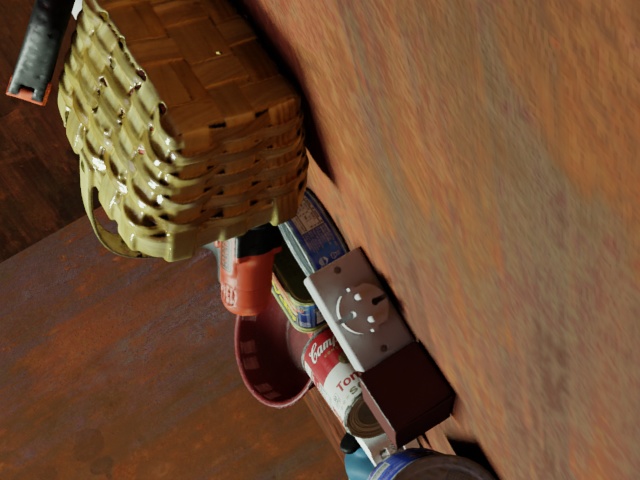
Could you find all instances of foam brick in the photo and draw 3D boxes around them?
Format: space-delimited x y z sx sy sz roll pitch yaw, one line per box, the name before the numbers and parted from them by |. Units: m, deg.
foam brick | 0.065 0.119 0.811 0.051 0.053 0.078 57 172 20

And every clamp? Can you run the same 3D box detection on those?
clamp | -0.176 -0.199 0.750 0.036 0.210 0.164 17 -156 -16

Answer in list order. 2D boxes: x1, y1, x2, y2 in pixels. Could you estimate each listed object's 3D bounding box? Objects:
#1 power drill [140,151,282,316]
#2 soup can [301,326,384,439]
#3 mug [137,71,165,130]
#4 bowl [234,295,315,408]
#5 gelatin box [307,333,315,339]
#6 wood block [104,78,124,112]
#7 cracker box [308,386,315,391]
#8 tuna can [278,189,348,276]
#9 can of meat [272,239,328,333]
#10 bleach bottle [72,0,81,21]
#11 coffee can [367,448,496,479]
power drill | -0.103 -0.044 0.986 0.188 0.057 0.184 37 130 45
soup can | 0.033 0.138 1.051 0.102 0.068 0.068 51 169 49
mug | -0.134 -0.153 0.963 0.093 0.081 0.117 64 172 -27
bowl | -0.030 0.110 1.219 0.055 0.162 0.162 4 -142 -41
gelatin box | -0.018 0.048 1.118 0.089 0.030 0.073 54 157 39
wood block | -0.162 -0.136 1.194 0.206 0.090 0.091 57 172 20
cracker box | -0.055 0.090 1.441 0.164 0.072 0.213 56 173 31
tuna can | -0.006 0.001 0.899 0.086 0.033 0.086 58 173 12
can of meat | -0.020 0.029 1.024 0.102 0.057 0.084 57 169 18
bleach bottle | -0.188 -0.236 0.914 0.251 0.102 0.068 51 161 44
coffee can | 0.089 0.221 0.858 0.103 0.102 0.140 59 173 6
